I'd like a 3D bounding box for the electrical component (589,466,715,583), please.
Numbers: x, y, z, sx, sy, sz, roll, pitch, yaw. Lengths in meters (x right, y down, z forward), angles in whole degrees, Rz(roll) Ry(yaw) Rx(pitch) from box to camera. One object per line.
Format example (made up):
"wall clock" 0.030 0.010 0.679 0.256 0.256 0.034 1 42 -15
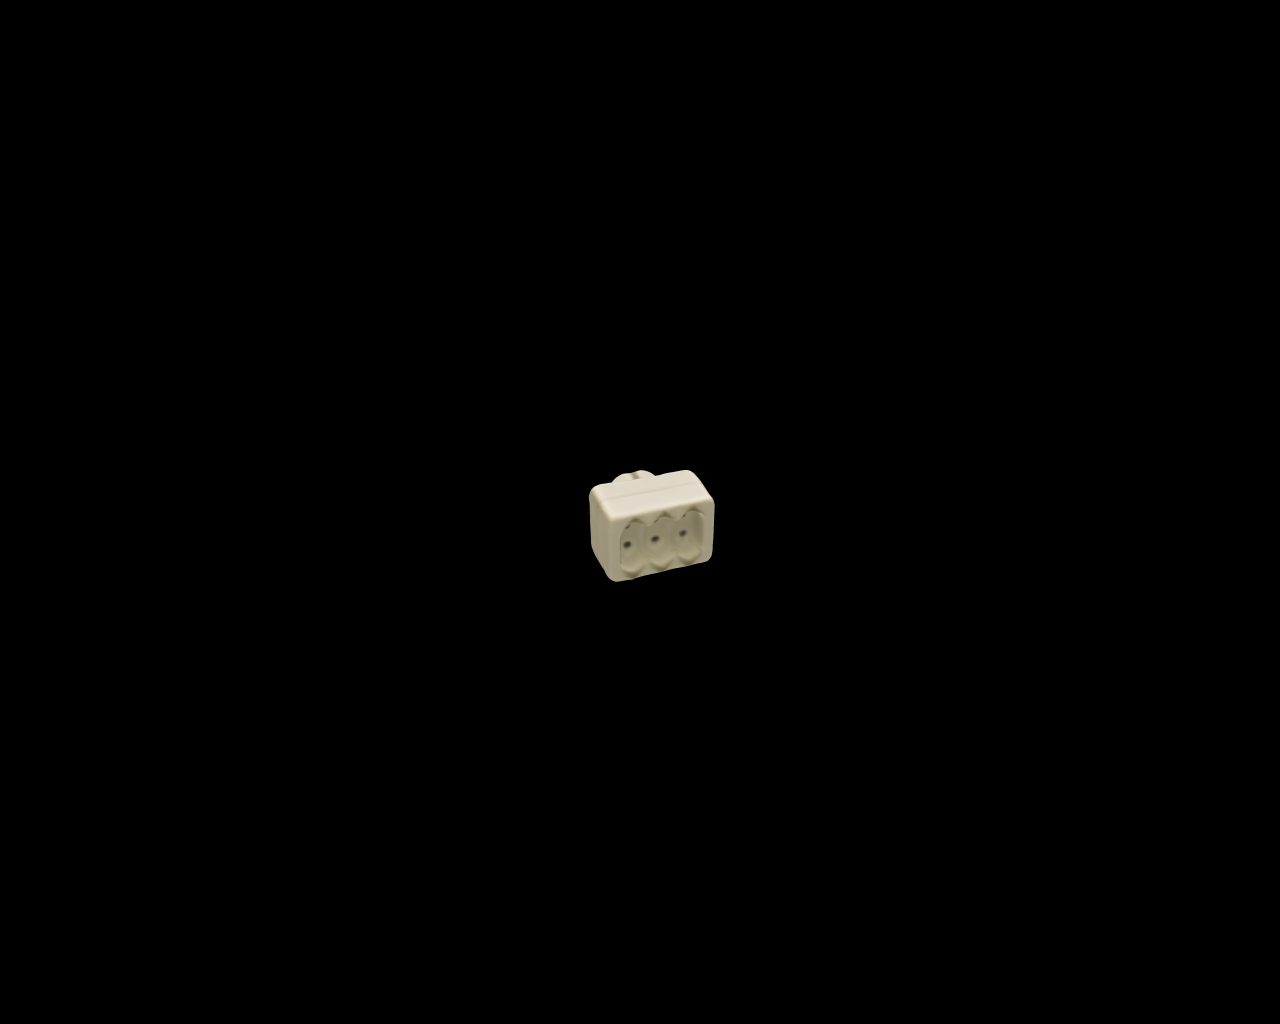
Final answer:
"electrical component" 0.001 -0.003 0.650 0.066 0.047 0.077 -11 36 -16
